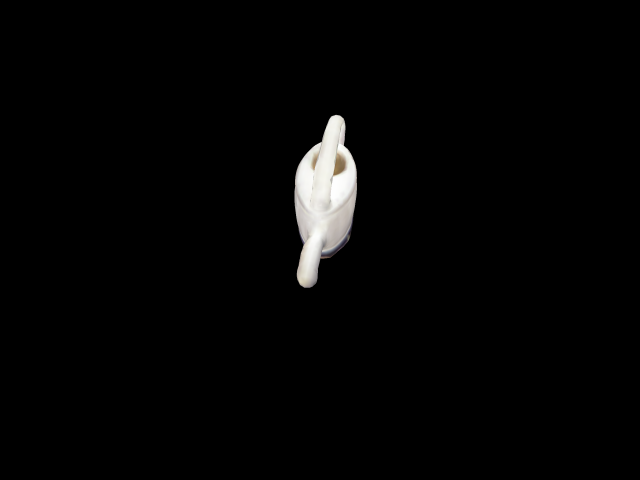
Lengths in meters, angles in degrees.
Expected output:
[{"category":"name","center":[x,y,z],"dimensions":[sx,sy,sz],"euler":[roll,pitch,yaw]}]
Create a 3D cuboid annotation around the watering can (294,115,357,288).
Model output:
[{"category":"watering can","center":[0.003,-0.043,0.850],"dimensions":[0.104,0.356,0.219],"euler":[8,-32,5]}]
